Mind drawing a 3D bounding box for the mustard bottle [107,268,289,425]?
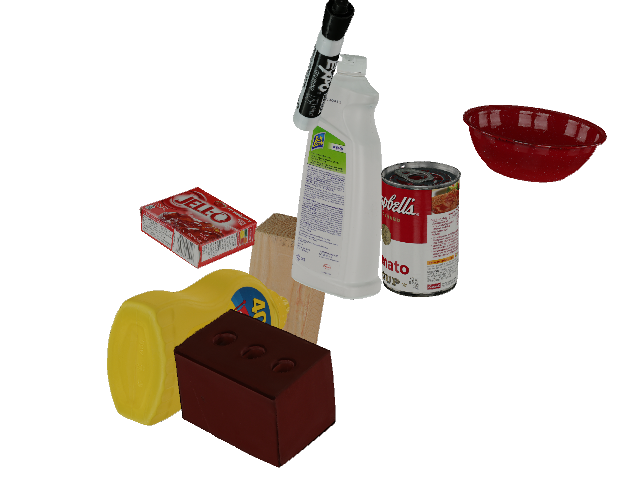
[{"bbox_3d":[-0.085,0.074,0.853,0.058,0.096,0.191,13,17,30],"label":"mustard bottle"}]

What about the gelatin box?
[{"bbox_3d":[-0.117,-0.015,1.019,0.089,0.030,0.073,31,38,34],"label":"gelatin box"}]

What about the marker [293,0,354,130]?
[{"bbox_3d":[0.001,-0.119,0.726,0.020,0.020,0.121,0,-33,-14],"label":"marker"}]

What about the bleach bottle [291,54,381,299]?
[{"bbox_3d":[0.028,-0.071,1.144,0.103,0.251,0.067,17,18,38],"label":"bleach bottle"}]

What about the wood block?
[{"bbox_3d":[-0.048,0.079,1.438,0.090,0.206,0.090,14,20,12],"label":"wood block"}]

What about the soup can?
[{"bbox_3d":[0.086,-0.010,0.924,0.068,0.102,0.068,-1,22,0],"label":"soup can"}]

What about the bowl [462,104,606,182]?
[{"bbox_3d":[0.238,-0.107,1.212,0.162,0.055,0.162,5,23,-2],"label":"bowl"}]

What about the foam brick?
[{"bbox_3d":[-0.037,0.084,0.612,0.078,0.051,0.052,19,35,32],"label":"foam brick"}]
